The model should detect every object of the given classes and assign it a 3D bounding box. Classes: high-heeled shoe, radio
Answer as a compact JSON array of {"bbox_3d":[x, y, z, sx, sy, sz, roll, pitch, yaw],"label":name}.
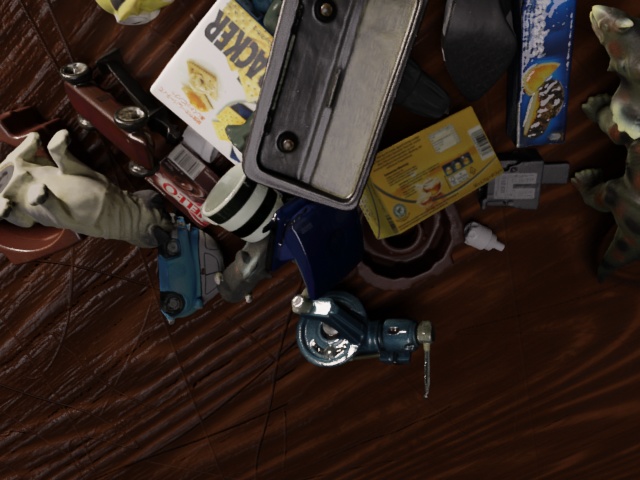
[{"bbox_3d":[0.180,-0.291,0.617,0.086,0.145,0.248,-1,148,4],"label":"high-heeled shoe"},{"bbox_3d":[0.007,-0.156,0.542,0.131,0.073,0.229,15,108,-9],"label":"radio"}]

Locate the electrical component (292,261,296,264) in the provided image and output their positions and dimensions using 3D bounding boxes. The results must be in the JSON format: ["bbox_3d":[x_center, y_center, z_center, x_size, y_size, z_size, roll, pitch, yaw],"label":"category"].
[{"bbox_3d":[0.001,0.009,0.786,0.094,0.021,0.063,-8,130,-40],"label":"electrical component"}]

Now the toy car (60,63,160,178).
[{"bbox_3d":[-0.263,-0.155,0.686,0.202,0.053,0.089,36,143,29],"label":"toy car"}]

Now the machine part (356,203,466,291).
[{"bbox_3d":[0.113,-0.016,0.759,0.179,0.056,0.179,0,115,-1],"label":"machine part"}]

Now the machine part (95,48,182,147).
[{"bbox_3d":[-0.234,-0.183,0.706,0.039,0.084,0.138,-41,102,-8],"label":"machine part"}]

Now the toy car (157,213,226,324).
[{"bbox_3d":[-0.197,0.041,0.822,0.103,0.109,0.161,-1,110,-18],"label":"toy car"}]

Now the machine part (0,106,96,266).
[{"bbox_3d":[-0.432,-0.076,0.784,0.202,0.087,0.200,-18,115,18],"label":"machine part"}]

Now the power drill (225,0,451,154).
[{"bbox_3d":[0.008,-0.152,0.618,0.232,0.086,0.207,37,110,-16],"label":"power drill"}]

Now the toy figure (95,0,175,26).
[{"bbox_3d":[-0.184,-0.317,0.621,0.180,0.082,0.089,-20,96,25],"label":"toy figure"}]

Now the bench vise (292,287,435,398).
[{"bbox_3d":[0.046,0.130,0.792,0.224,0.129,0.240,5,158,32],"label":"bench vise"}]

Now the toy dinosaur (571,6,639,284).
[{"bbox_3d":[0.387,-0.075,0.624,0.131,0.192,0.404,-10,117,11],"label":"toy dinosaur"}]

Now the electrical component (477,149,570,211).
[{"bbox_3d":[0.275,-0.080,0.719,0.119,0.048,0.074,3,120,7],"label":"electrical component"}]

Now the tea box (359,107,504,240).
[{"bbox_3d":[0.128,-0.082,0.661,0.170,0.068,0.098,-27,92,-17],"label":"tea box"}]

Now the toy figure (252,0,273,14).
[{"bbox_3d":[-0.040,-0.335,0.606,0.064,0.058,0.154,19,118,-1],"label":"toy figure"}]

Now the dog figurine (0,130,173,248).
[{"bbox_3d":[-0.311,-0.040,0.707,0.173,0.121,0.190,6,158,35],"label":"dog figurine"}]

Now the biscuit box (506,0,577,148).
[{"bbox_3d":[0.259,-0.215,0.635,0.059,0.063,0.202,-5,119,8],"label":"biscuit box"}]

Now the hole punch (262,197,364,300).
[{"bbox_3d":[-0.001,-0.002,0.673,0.092,0.142,0.115,36,142,24],"label":"hole punch"}]

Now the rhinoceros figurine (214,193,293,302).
[{"bbox_3d":[-0.077,0.013,0.778,0.073,0.112,0.190,37,109,-17],"label":"rhinoceros figurine"}]
